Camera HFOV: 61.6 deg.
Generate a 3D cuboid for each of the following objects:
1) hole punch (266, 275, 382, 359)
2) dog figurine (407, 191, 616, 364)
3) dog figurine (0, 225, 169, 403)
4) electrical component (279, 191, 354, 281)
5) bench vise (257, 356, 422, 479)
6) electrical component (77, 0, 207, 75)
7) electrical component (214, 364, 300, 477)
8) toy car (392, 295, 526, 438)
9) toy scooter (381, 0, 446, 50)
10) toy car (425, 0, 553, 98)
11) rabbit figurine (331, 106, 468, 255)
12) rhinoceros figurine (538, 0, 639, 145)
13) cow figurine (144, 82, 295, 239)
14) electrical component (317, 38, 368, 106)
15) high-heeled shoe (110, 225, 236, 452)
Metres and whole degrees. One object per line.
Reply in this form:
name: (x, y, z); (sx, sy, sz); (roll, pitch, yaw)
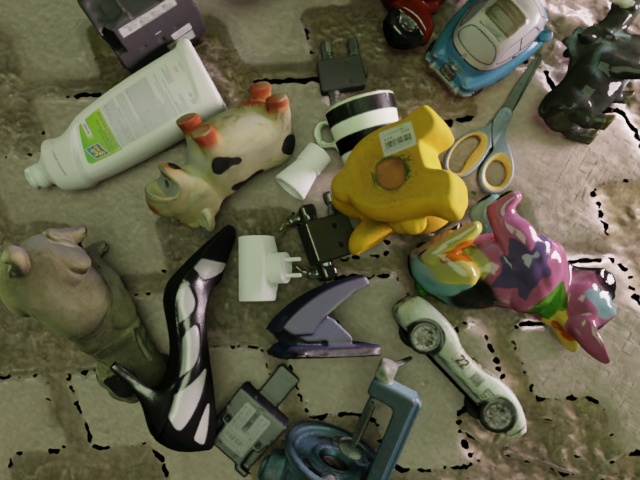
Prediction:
hole punch: (-0.001, 0.089, 0.604); (0.116, 0.142, 0.092); (-3, 85, -15)
dog figurine: (0.230, 0.060, 0.619); (0.191, 0.108, 0.219); (-36, 88, -5)
dog figurine: (-0.251, 0.092, 0.584); (0.121, 0.172, 0.190); (-40, 78, 7)
electrical component: (0.000, -0.001, 0.656); (0.078, 0.045, 0.102); (-23, 87, -31)
bench vise: (0.053, 0.247, 0.581); (0.224, 0.129, 0.240); (24, 101, 19)
electrical component: (-0.202, -0.258, 0.635); (0.115, 0.134, 0.058); (-32, 84, -6)
electrical component: (-0.073, 0.204, 0.630); (0.075, 0.048, 0.119); (44, 87, 4)
toy car: (0.161, 0.146, 0.623); (0.056, 0.073, 0.202); (-43, 86, -4)
toy scooter: (0.121, -0.338, 0.677); (0.135, 0.075, 0.184); (-23, 87, -4)
toy car: (0.211, -0.255, 0.652); (0.161, 0.103, 0.109); (-40, 88, -6)
rabbit figurine: (0.096, -0.042, 0.605); (0.162, 0.173, 0.122); (-29, 68, 20)
rhinoceros figurine: (0.346, -0.211, 0.669); (0.112, 0.073, 0.190); (33, 86, 14)
cow figurine: (-0.116, -0.089, 0.635); (0.195, 0.127, 0.086); (-33, 41, -19)
electrical component: (0.029, -0.210, 0.687); (0.063, 0.021, 0.094); (-8, 84, -2)
high-heeled shoe: (-0.124, 0.107, 0.616); (0.145, 0.086, 0.249); (42, 59, -16)
